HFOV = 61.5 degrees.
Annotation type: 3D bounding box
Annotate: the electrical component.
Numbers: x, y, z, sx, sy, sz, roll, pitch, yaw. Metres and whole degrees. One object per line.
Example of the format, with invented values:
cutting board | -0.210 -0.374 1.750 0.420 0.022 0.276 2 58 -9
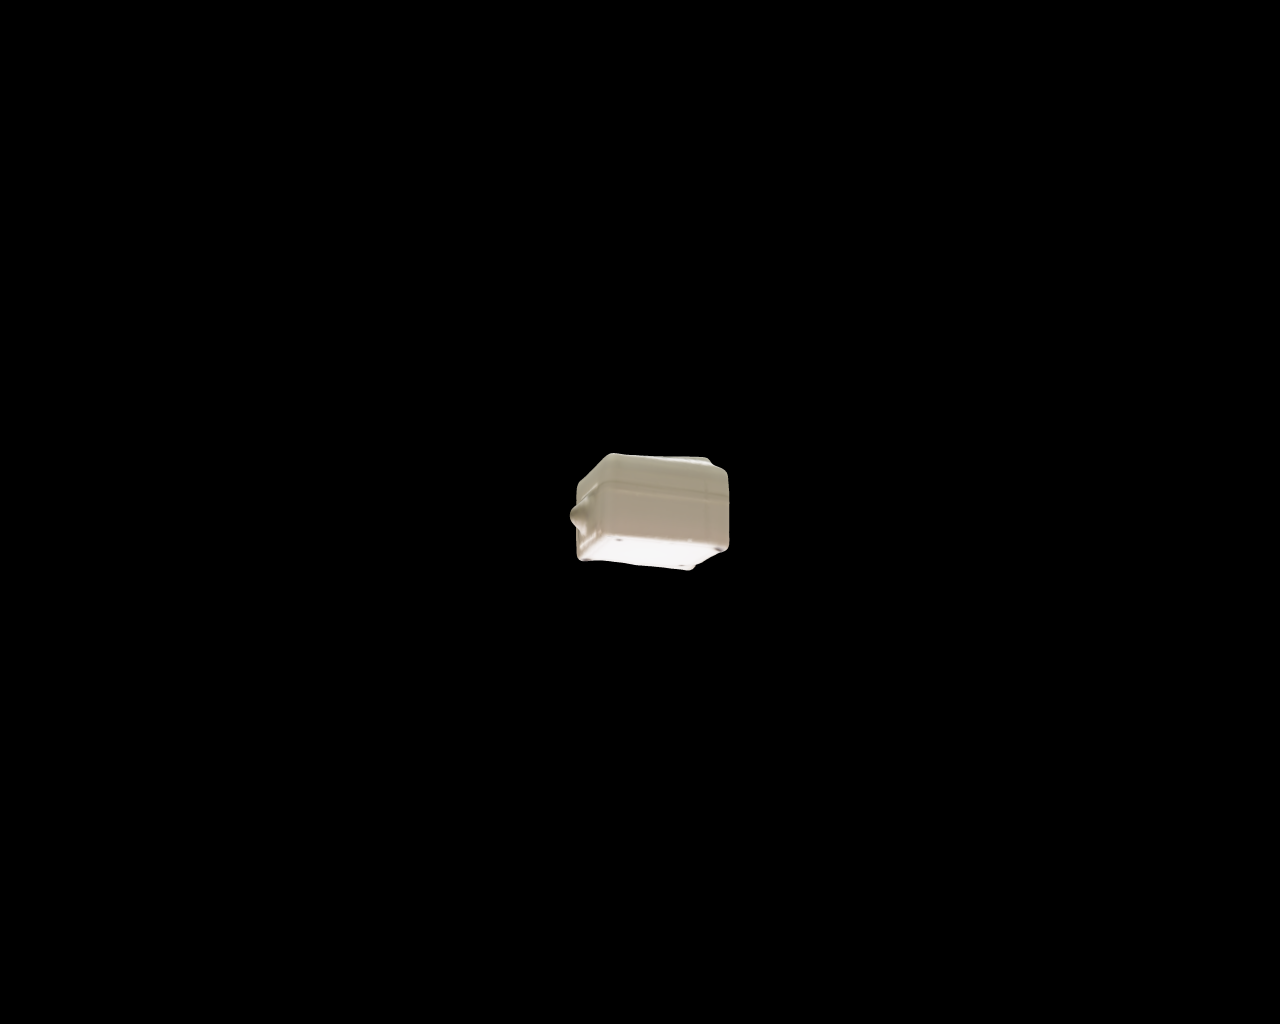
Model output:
electrical component | 0.001 -0.003 0.650 0.096 0.061 0.061 7 -19 -20
